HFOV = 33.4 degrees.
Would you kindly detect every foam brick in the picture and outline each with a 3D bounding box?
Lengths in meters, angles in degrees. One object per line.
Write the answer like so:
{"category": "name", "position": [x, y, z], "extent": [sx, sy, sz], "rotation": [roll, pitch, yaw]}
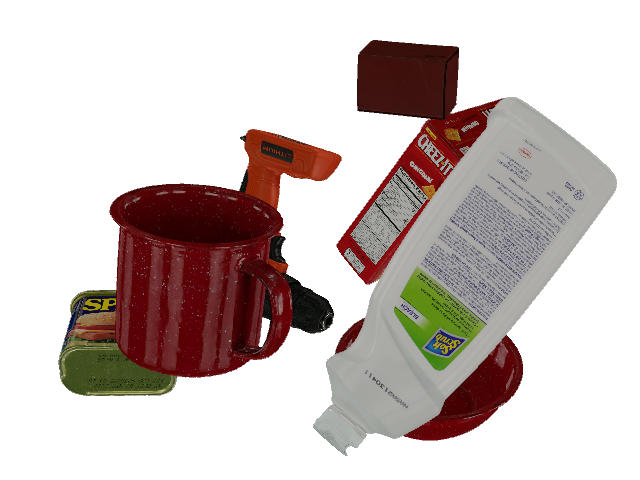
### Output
{"category": "foam brick", "position": [0.074, -0.137, 0.904], "extent": [0.078, 0.051, 0.053], "rotation": [8, 26, 17]}

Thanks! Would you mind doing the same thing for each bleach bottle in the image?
{"category": "bleach bottle", "position": [0.081, 0.030, 0.701], "extent": [0.102, 0.250, 0.068], "rotation": [40, -9, 10]}

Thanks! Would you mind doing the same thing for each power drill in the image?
{"category": "power drill", "position": [-0.042, -0.012, 1.119], "extent": [0.185, 0.188, 0.057], "rotation": [23, 8, 31]}

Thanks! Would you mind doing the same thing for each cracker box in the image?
{"category": "cracker box", "position": [0.132, -0.058, 1.234], "extent": [0.163, 0.072, 0.214], "rotation": [-22, -25, -46]}

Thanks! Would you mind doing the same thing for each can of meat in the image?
{"category": "can of meat", "position": [-0.168, 0.087, 0.911], "extent": [0.102, 0.057, 0.084], "rotation": [-1, 29, -2]}

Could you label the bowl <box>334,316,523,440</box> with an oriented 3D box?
{"category": "bowl", "position": [0.092, 0.123, 0.930], "extent": [0.162, 0.055, 0.162], "rotation": [0, 32, 0]}

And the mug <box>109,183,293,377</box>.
{"category": "mug", "position": [-0.061, 0.026, 0.582], "extent": [0.117, 0.081, 0.093], "rotation": [22, 26, 33]}
